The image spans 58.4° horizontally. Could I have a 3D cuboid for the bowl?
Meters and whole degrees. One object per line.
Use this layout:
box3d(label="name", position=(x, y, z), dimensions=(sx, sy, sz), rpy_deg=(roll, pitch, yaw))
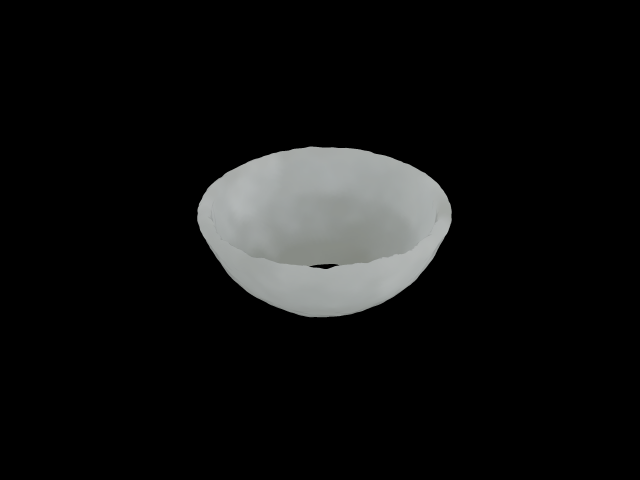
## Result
box3d(label="bowl", position=(0.004, 0.001, 0.400), dimensions=(0.167, 0.075, 0.167), rpy_deg=(0, 34, 0))
